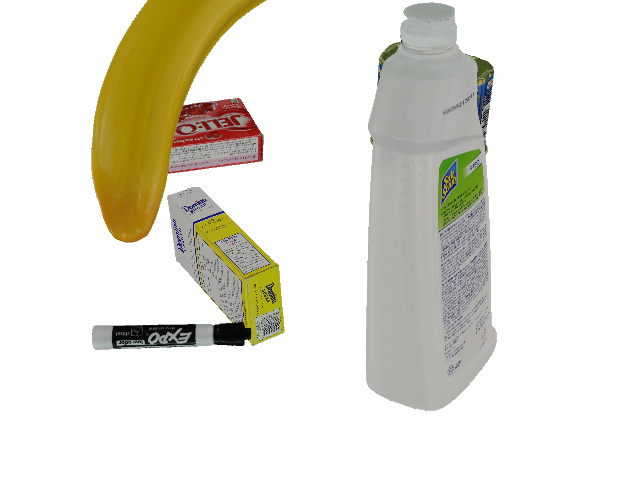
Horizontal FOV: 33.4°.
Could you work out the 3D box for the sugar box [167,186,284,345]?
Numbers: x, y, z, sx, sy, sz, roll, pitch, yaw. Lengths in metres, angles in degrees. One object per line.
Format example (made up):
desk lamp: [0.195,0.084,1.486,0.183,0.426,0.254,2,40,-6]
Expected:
sugar box: [-0.101,0.023,1.127,0.048,0.093,0.176,-20,41,-23]

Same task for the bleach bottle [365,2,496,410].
bleach bottle: [0.069,-0.022,0.652,0.068,0.251,0.102,16,36,28]

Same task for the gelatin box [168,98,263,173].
gelatin box: [-0.102,-0.093,0.939,0.089,0.030,0.073,-10,36,-16]

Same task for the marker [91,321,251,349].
marker: [-0.114,0.073,0.821,0.121,0.020,0.020,-2,0,0]

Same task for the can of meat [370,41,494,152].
can of meat: [0.097,-0.118,0.926,0.102,0.084,0.057,17,37,21]

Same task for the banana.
banana: [-0.057,-0.088,0.493,0.070,0.197,0.037,27,-26,17]
